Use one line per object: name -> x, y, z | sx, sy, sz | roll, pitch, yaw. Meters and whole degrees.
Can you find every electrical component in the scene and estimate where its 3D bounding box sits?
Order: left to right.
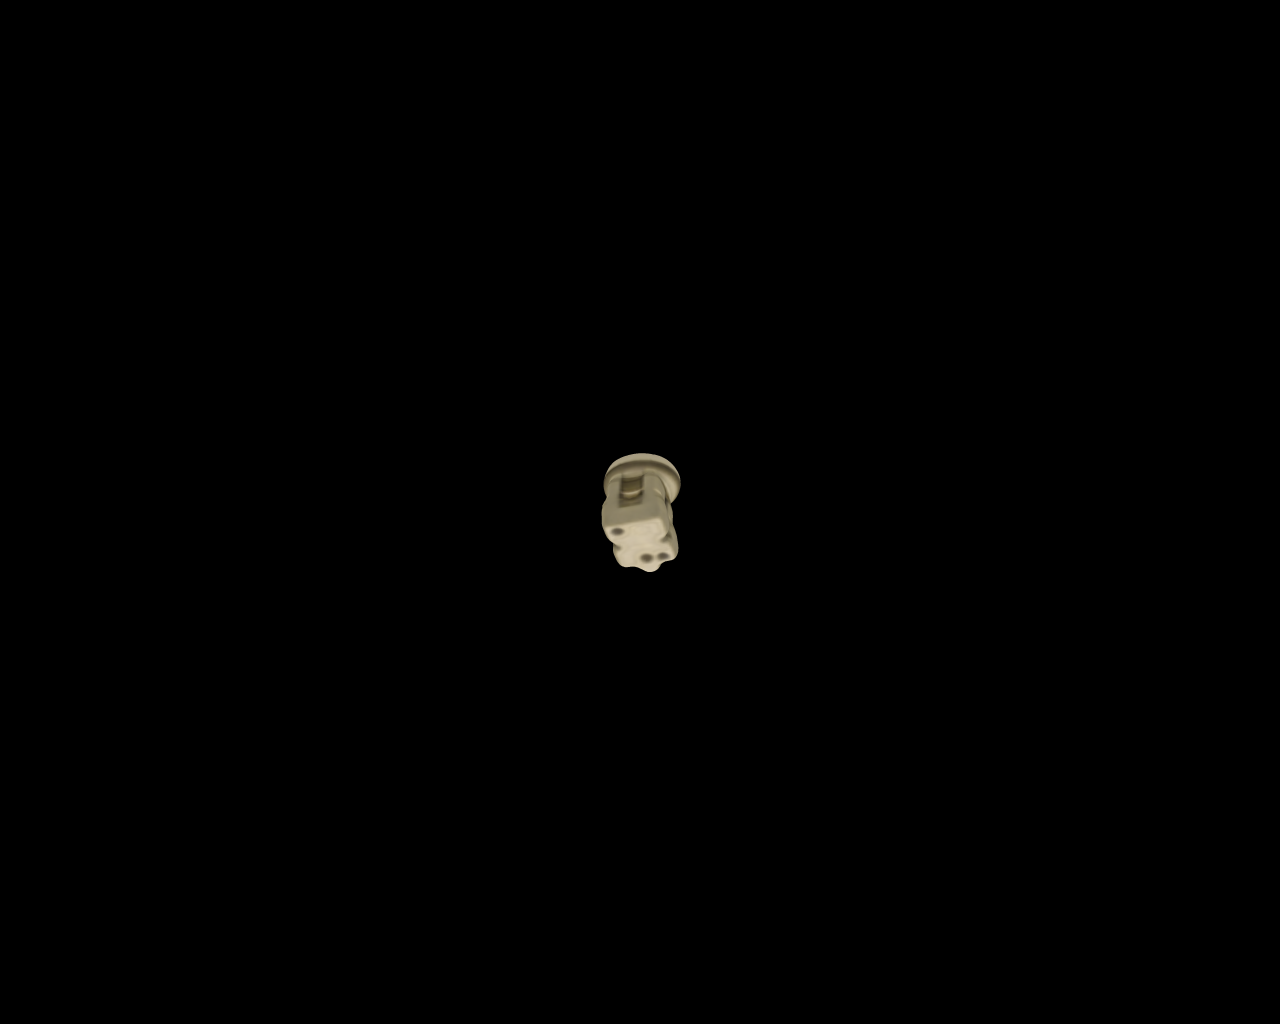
electrical component -> 0.001, -0.003, 0.650 | 0.048, 0.055, 0.066 | -8, -39, 10
